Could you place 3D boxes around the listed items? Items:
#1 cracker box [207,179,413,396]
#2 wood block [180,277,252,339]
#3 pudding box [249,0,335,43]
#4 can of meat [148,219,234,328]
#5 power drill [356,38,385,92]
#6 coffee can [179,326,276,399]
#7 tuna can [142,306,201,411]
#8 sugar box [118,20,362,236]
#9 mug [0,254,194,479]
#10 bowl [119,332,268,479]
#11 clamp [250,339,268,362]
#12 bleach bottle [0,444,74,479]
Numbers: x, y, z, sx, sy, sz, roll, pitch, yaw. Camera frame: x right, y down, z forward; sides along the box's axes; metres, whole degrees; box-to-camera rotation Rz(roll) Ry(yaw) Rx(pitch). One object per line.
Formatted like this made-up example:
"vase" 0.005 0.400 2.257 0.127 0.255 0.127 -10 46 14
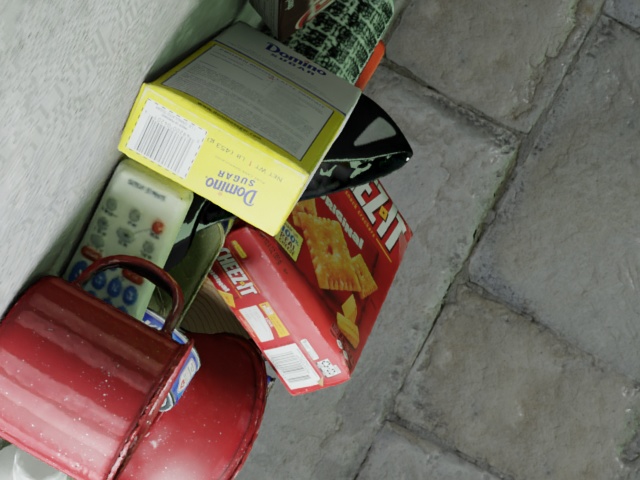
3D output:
"cracker box" -0.006 0.001 0.928 0.072 0.164 0.213 -18 -154 33
"wood block" -0.060 0.003 1.001 0.091 0.090 0.205 -20 -159 34
"pudding box" 0.001 -0.167 0.624 0.090 0.039 0.113 -40 177 -3
"can of meat" -0.106 0.011 0.774 0.102 0.057 0.084 -60 -177 12
"power drill" -0.009 -0.148 1.124 0.184 0.057 0.188 -62 -168 -10
"coffee can" -0.122 0.126 0.883 0.103 0.140 0.103 -61 -179 1
"tuna can" -0.121 0.072 0.677 0.033 0.086 0.086 -59 180 -29
"sugar box" -0.037 -0.069 0.597 0.048 0.093 0.176 -60 180 21
"mug" -0.114 0.060 0.530 0.117 0.081 0.093 -61 -179 -15
"bowl" -0.114 0.123 0.749 0.162 0.055 0.162 -30 -141 27
"clamp" -0.113 0.074 1.136 0.036 0.164 0.210 -8 162 -31
"bleach bottle" -0.194 0.195 0.703 0.068 0.102 0.251 -51 168 -38
